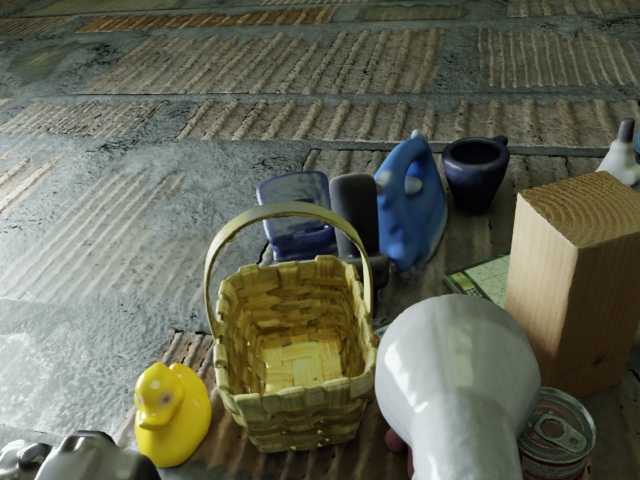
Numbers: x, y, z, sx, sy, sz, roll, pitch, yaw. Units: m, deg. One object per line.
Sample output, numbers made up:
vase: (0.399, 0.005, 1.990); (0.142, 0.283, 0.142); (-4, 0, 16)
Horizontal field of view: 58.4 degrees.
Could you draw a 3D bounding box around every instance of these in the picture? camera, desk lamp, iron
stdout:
camera: (-0.220, 0.235, 0.469); (0.143, 0.101, 0.137); (-1, 38, 8)
desk lamp: (0.098, 0.175, 0.399); (0.117, 0.214, 0.203); (-2, 38, 8)
iron: (0.115, -0.075, 0.780); (0.118, 0.142, 0.259); (11, 41, 23)

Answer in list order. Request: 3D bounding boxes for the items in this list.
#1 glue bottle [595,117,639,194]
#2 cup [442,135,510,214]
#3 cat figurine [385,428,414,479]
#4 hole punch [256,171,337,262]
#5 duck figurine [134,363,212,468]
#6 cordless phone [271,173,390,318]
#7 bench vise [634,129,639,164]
glue bottle: (0.363, -0.070, 0.705); (0.077, 0.173, 0.037); (28, 50, 37)
cup: (0.228, -0.093, 0.822); (0.118, 0.095, 0.091); (-34, 44, -30)
cat figurine: (0.119, 0.141, 0.519); (0.128, 0.118, 0.067); (-26, 41, -22)
hole punch: (-0.026, -0.034, 0.793); (0.109, 0.091, 0.101); (-13, 38, -7)
duck figurine: (-0.153, 0.158, 0.569); (0.077, 0.086, 0.104); (-3, 38, 5)
cordless phone: (0.006, 0.002, 0.662); (0.147, 0.185, 0.094); (-8, 37, 0)
bench vise: (0.517, -0.162, 0.760); (0.208, 0.220, 0.121); (-21, 39, -16)
